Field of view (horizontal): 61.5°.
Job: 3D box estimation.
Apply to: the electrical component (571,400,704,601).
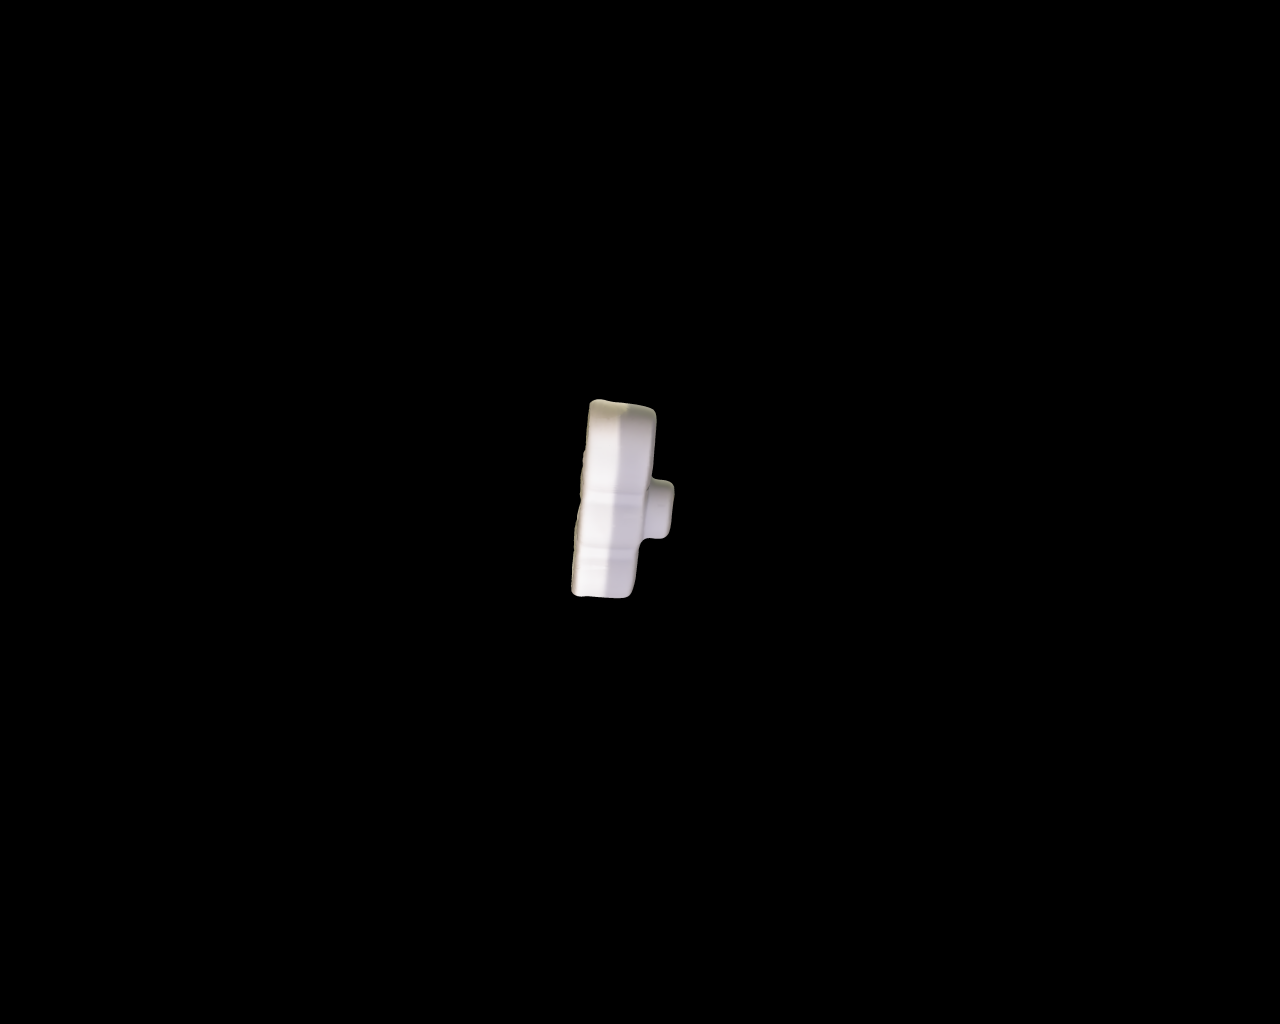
[{"bbox_3d":[0.001,-0.003,0.650,0.074,0.138,0.052,5,40,-4],"label":"electrical component"}]
